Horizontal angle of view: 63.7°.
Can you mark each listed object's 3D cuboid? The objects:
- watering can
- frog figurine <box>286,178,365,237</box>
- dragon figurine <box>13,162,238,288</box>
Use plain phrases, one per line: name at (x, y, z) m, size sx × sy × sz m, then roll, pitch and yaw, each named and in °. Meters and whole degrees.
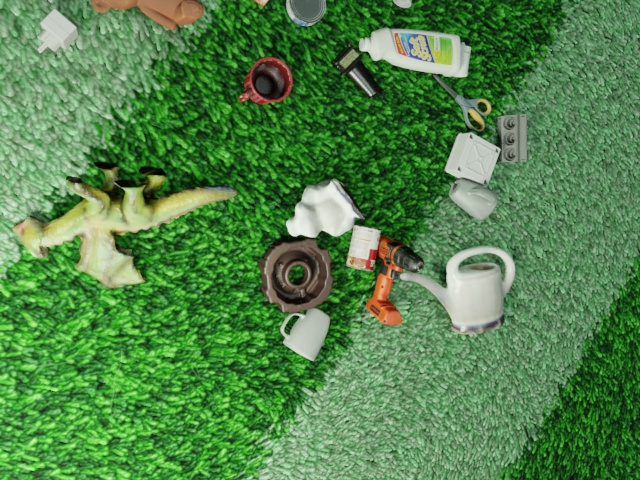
watering can at (0.361, 0.137, 1.314) m, size 0.349 × 0.104 × 0.223 m, roll -11°, pitch 99°, yaw -21°
frog figurine at (0.004, -0.059, 1.171) m, size 0.158 × 0.125 × 0.135 m, roll -34°, pitch 121°, yaw 12°
dragon figurine at (-0.383, -0.020, 1.031) m, size 0.410 × 0.124 × 0.239 m, roll 7°, pitch 109°, yaw -20°
